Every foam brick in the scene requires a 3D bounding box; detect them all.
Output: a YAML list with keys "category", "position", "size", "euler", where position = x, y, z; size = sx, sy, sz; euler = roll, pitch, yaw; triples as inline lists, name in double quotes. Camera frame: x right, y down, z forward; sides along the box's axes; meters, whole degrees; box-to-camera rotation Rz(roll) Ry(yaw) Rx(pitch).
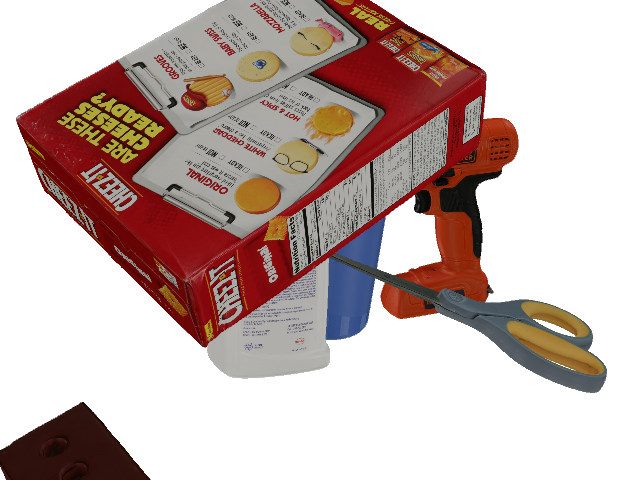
- category: "foam brick"
  position: [-0.115, 0.130, 0.524]
  size: [0.052, 0.051, 0.078]
  euler: [-30, 42, -25]

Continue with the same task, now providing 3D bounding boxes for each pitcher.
- category: "pitcher"
  position: [0.001, -0.013, 1.229]
  size: [0.144, 0.243, 0.149]
  euler: [-18, 34, -41]

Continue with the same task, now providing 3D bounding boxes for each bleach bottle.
- category: "bleach bottle"
  position: [-0.033, -0.019, 0.837]
  size: [0.102, 0.251, 0.068]
  euler: [-4, 21, -27]

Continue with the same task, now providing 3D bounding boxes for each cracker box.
- category: "cracker box"
  position: [-0.037, -0.061, 0.618]
  size: [0.213, 0.072, 0.164]
  euler: [-36, 56, -22]

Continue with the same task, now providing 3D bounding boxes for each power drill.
- category: "power drill"
  position: [0.096, -0.021, 1.011]
  size: [0.184, 0.188, 0.057]
  euler: [-8, 27, -14]

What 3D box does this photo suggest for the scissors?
- category: "scissors"
  position: [0.101, 0.040, 0.716]
  size: [0.202, 0.016, 0.096]
  euler: [29, 25, 17]
